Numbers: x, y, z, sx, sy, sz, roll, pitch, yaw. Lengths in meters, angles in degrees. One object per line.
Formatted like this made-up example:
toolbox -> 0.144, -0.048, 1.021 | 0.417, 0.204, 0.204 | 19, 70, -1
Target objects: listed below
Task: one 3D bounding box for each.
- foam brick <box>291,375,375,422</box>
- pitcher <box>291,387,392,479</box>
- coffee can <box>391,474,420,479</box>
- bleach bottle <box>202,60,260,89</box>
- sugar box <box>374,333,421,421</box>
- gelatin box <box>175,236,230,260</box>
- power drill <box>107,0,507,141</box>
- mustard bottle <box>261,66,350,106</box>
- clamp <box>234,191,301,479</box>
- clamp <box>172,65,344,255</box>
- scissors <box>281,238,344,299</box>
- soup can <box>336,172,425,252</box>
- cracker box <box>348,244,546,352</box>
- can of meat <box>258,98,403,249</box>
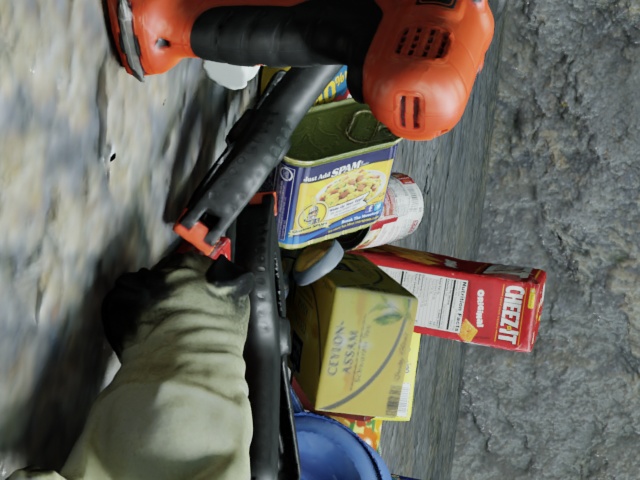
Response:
foam brick -> 0.015, 0.137, 1.004 | 0.053, 0.078, 0.051 | 17, 83, -76
pitcher -> -0.004, 0.205, 0.893 | 0.242, 0.145, 0.149 | 54, 57, -76
coffee can -> 0.040, 0.277, 1.055 | 0.102, 0.140, 0.103 | 8, 90, -77
bleach bottle -> -0.016, -0.194, 0.669 | 0.250, 0.103, 0.068 | -65, 147, -30
sugar box -> 0.058, 0.124, 1.112 | 0.176, 0.048, 0.093 | -152, -110, -81
gelatin box -> -0.078, 0.050, 0.658 | 0.073, 0.030, 0.089 | -58, 154, -62
power drill -> 0.001, -0.131, 0.543 | 0.057, 0.188, 0.184 | 83, 22, -44
mustard bottle -> -0.004, -0.106, 0.808 | 0.096, 0.058, 0.191 | -47, 148, -29
clamp -> -0.037, 0.074, 0.723 | 0.164, 0.036, 0.210 | 77, 9, -72
clamp -> -0.039, -0.064, 0.674 | 0.171, 0.039, 0.120 | -54, -175, -15
scissors -> -0.006, 0.001, 0.848 | 0.016, 0.096, 0.201 | 53, 32, -14
soup can -> 0.045, -0.028, 0.983 | 0.102, 0.069, 0.068 | -10, 109, -56
cracker box -> 0.106, 0.047, 1.034 | 0.164, 0.214, 0.072 | -11, 110, -76
can of meat -> 0.005, -0.048, 0.771 | 0.101, 0.057, 0.084 | -16, 137, -27
